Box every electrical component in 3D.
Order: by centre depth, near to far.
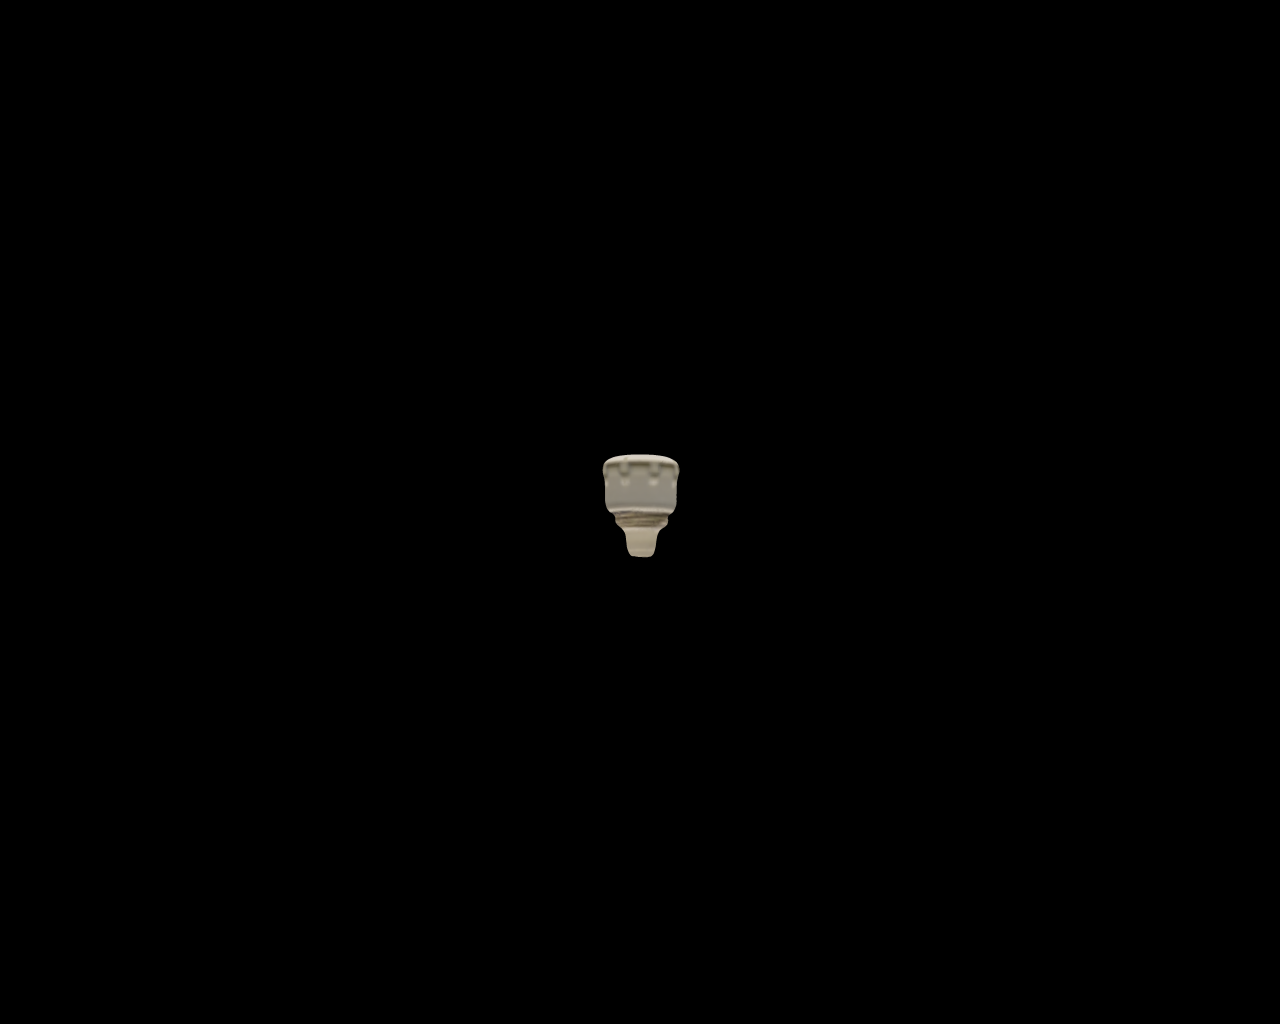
[{"bbox_3d":[0.001,-0.003,0.650,0.048,0.062,0.048,0,-4,0],"label":"electrical component"}]
